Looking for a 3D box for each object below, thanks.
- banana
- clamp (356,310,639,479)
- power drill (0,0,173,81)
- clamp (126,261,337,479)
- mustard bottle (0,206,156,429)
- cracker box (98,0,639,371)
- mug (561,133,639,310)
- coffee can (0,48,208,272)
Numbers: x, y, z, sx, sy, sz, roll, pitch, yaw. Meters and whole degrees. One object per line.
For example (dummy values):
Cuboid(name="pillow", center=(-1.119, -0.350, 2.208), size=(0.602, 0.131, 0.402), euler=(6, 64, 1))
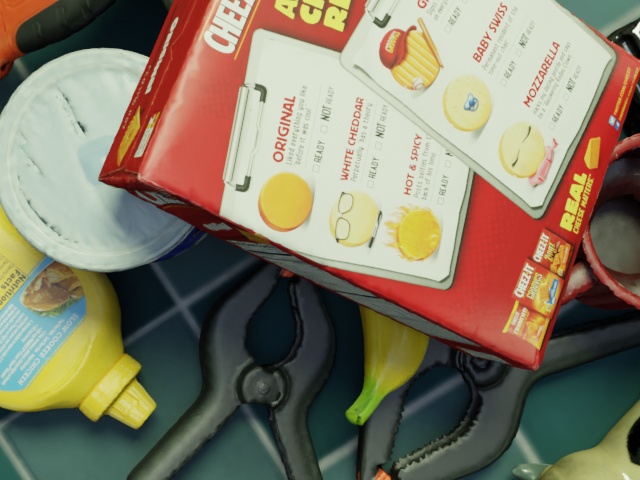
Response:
Cuboid(name="banana", center=(0.013, 0.001, 0.590), size=(0.069, 0.037, 0.198), euler=(-10, 64, -32))
Cuboid(name="clamp", center=(0.100, 0.069, 0.613), size=(0.164, 0.036, 0.210), euler=(32, 85, -1))
Cuboid(name="power drill", center=(-0.131, -0.167, 0.525), size=(0.188, 0.057, 0.184), euler=(-19, 101, 18))
Cuboid(name="clamp", center=(-0.045, 0.087, 0.605), size=(0.120, 0.039, 0.171), euler=(6, 85, -18))
Cuboid(name="mustard bottle", center=(-0.170, 0.038, 0.595), size=(0.191, 0.058, 0.096), euler=(40, 90, -1))
Cuboid(name="cracker box", center=(0.031, -0.056, 0.487), size=(0.213, 0.072, 0.164), euler=(26, 79, -25))
Cuboid(name="mug", center=(0.158, 0.002, 0.565), size=(0.117, 0.081, 0.093), euler=(-36, 89, -9))
Cuboid(name="coffee can", center=(-0.101, -0.037, 0.555), size=(0.103, 0.140, 0.103), euler=(0, 90, -2))
